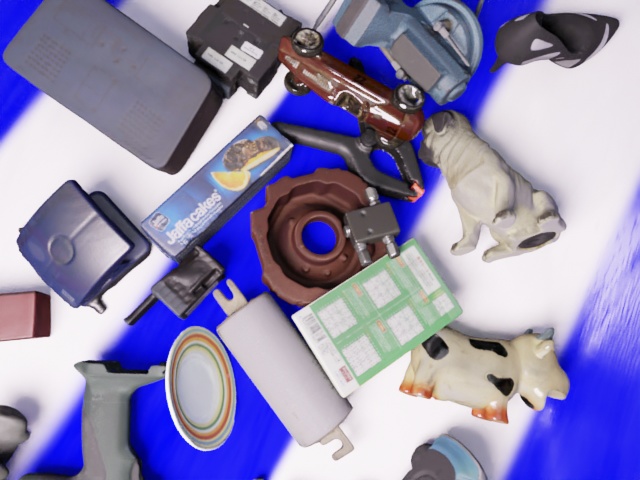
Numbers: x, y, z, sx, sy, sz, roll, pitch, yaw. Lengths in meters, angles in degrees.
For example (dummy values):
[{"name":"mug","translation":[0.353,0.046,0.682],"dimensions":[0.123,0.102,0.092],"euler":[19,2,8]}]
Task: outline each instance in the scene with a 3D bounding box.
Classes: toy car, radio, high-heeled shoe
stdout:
[{"name":"toy car","translation":[0.034,-0.180,0.656],"dimensions":[0.202,0.089,0.053],"euler":[29,67,0]},{"name":"radio","translation":[-0.241,-0.194,0.648],"dimensions":[0.229,0.073,0.131],"euler":[35,91,-1]},{"name":"high-heeled shoe","translation":[0.339,-0.291,0.731],"dimensions":[0.249,0.145,0.086],"euler":[-25,84,-11]},{"name":"toy car","translation":[0.139,0.314,0.604],"dimensions":[0.103,0.109,0.161],"euler":[38,84,-17]}]

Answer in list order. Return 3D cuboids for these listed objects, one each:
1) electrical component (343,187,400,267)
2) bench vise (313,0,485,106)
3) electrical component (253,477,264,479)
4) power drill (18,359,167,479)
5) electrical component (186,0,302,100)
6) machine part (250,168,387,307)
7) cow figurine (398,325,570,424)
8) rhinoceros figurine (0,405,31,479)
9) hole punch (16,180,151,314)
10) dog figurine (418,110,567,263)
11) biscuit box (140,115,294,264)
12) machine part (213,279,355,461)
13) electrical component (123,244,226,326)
[{"name":"electrical component","translation":[0.059,-0.017,0.639],"dimensions":[0.063,0.021,0.094],"euler":[-13,71,-11]},{"name":"bench vise","translation":[0.130,-0.275,0.702],"dimensions":[0.224,0.128,0.240],"euler":[43,43,18]},{"name":"electrical component","translation":[-0.046,0.325,0.601],"dimensions":[0.078,0.045,0.102],"euler":[11,78,-8]},{"name":"power drill","translation":[-0.202,0.235,0.586],"dimensions":[0.232,0.086,0.207],"euler":[6,85,-7]},{"name":"electrical component","translation":[-0.106,-0.254,0.703],"dimensions":[0.115,0.058,0.134],"euler":[35,76,1]},{"name":"machine part","translation":[-0.001,-0.002,0.669],"dimensions":[0.179,0.056,0.179],"euler":[2,78,-9]},{"name":"cow figurine","translation":[0.207,0.154,0.656],"dimensions":[0.195,0.085,0.127],"euler":[16,78,0]},{"name":"rhinoceros figurine","translation":[-0.355,0.263,0.541],"dimensions":[0.073,0.112,0.190],"euler":[24,88,-20]},{"name":"hole punch","translation":[-0.273,0.006,0.612],"dimensions":[0.116,0.092,0.142],"euler":[-44,91,-10]},{"name":"dog figurine","translation":[0.225,-0.080,0.705],"dimensions":[0.172,0.121,0.190],"euler":[13,55,-39]},{"name":"biscuit box","translation":[-0.123,-0.060,0.659],"dimensions":[0.059,0.063,0.202],"euler":[43,76,2]},{"name":"machine part","translation":[-0.041,0.147,0.621],"dimensions":[0.079,0.079,0.243],"euler":[-36,85,-13]},{"name":"electrical component","translation":[-0.166,0.064,0.621],"dimensions":[0.048,0.075,0.119],"euler":[42,72,2]}]
